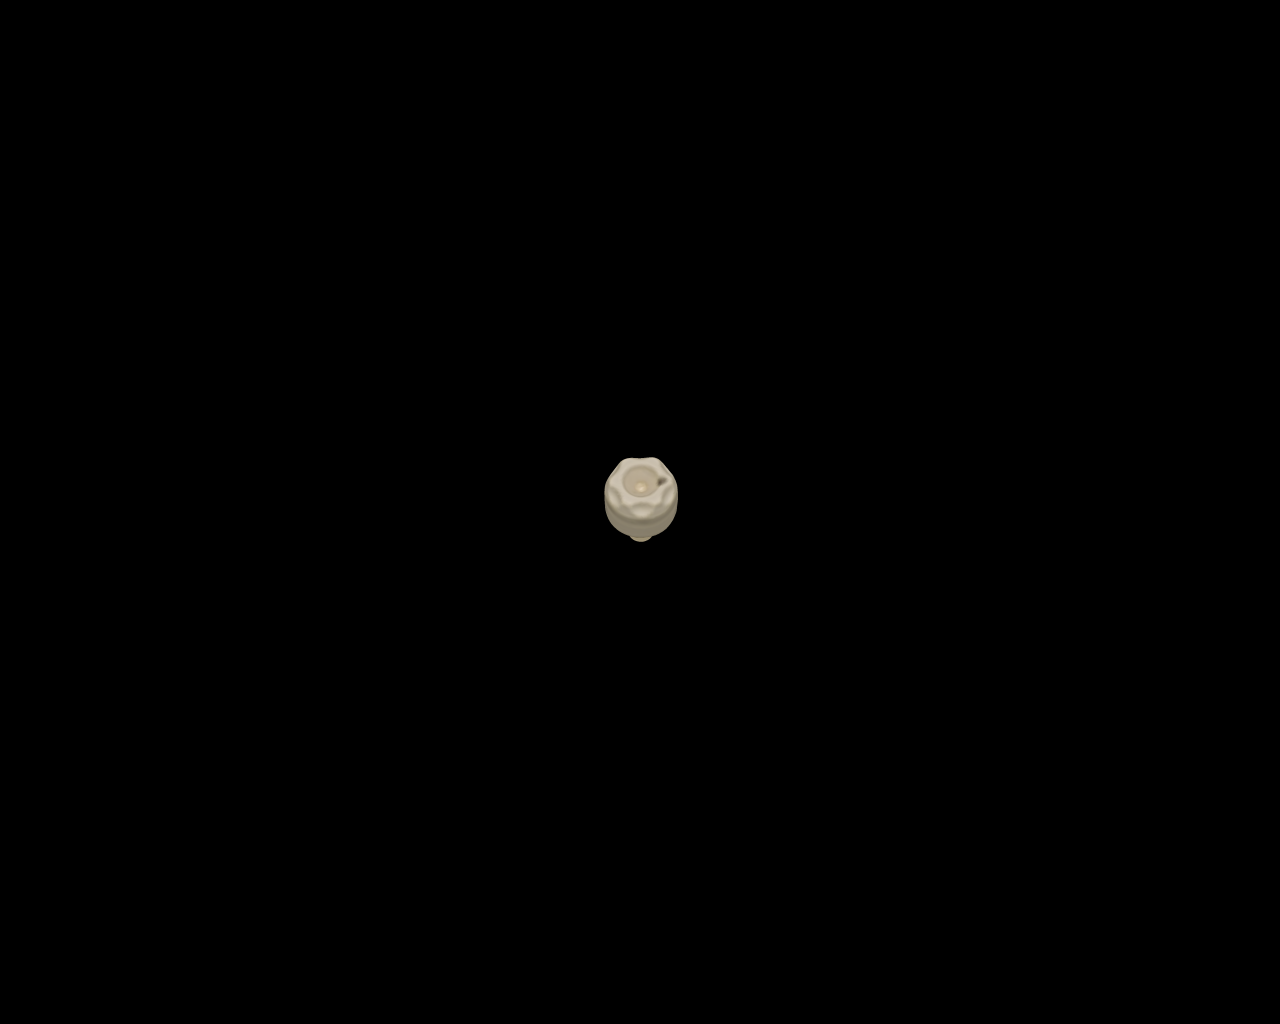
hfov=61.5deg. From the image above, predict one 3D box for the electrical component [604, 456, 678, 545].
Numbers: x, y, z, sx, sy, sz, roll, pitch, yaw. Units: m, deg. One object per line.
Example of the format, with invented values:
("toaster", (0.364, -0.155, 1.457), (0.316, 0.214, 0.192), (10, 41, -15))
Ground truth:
("electrical component", (0.001, -0.003, 0.650), (0.043, 0.043, 0.062), (0, -32, 0))
